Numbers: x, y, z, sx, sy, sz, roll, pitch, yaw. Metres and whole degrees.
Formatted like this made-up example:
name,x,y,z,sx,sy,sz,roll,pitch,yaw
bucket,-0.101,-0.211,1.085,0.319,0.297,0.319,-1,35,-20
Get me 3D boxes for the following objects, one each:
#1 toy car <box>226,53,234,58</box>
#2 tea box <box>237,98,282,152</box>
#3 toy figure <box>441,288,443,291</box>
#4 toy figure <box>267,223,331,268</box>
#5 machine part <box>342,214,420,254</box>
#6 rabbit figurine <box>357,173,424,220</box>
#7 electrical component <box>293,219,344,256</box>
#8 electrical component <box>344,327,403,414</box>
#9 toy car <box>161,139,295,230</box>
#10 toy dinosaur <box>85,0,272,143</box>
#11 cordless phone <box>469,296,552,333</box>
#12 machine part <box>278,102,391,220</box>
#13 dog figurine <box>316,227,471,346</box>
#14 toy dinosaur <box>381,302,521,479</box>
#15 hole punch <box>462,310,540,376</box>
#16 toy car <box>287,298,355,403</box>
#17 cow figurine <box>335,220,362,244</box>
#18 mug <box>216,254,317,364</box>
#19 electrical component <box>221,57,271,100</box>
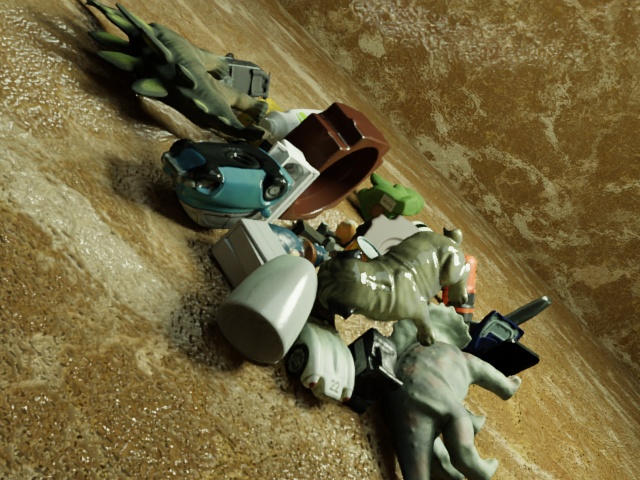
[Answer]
name,x,y,z,sx,sy,sz,roll,pitch,yaw
toy car,-0.194,-0.361,1.152,0.089,0.053,0.202,48,19,-6
tea box,-0.076,-0.191,1.045,0.169,0.068,0.098,47,22,1
toy figure,0.226,0.066,1.130,0.082,0.089,0.180,41,23,4
toy figure,-0.042,0.014,0.759,0.154,0.058,0.064,24,36,-55
machine part,0.120,0.043,0.903,0.179,0.056,0.179,10,69,-26
rabbit figurine,0.169,-0.081,1.262,0.159,0.121,0.170,34,28,29
electrical component,-0.002,-0.003,0.871,0.078,0.045,0.102,43,10,-12
electrical component,0.059,0.150,0.683,0.047,0.075,0.119,38,27,-23
toy car,-0.120,-0.062,0.674,0.161,0.102,0.109,-7,39,-43
toy dinosaur,-0.229,-0.264,0.800,0.472,0.105,0.198,40,11,33
cordless phone,0.412,0.175,1.166,0.146,0.184,0.089,20,38,-51
machine part,0.005,-0.126,0.896,0.087,0.201,0.201,53,22,13
dog figurine,0.094,0.033,0.666,0.121,0.172,0.190,16,-11,42
toy dinosaur,0.144,0.204,0.708,0.192,0.131,0.405,38,23,12
hole punch,0.354,0.214,1.076,0.142,0.116,0.092,32,32,-31
toy car,-0.007,0.108,0.658,0.073,0.056,0.202,33,24,-33
cow figurine,0.097,0.023,0.995,0.167,0.068,0.098,49,15,-5
mug,-0.043,0.074,0.577,0.107,0.081,0.109,-52,137,-40
electrical component,-0.169,-0.306,1.005,0.115,0.058,0.134,0,25,-31
